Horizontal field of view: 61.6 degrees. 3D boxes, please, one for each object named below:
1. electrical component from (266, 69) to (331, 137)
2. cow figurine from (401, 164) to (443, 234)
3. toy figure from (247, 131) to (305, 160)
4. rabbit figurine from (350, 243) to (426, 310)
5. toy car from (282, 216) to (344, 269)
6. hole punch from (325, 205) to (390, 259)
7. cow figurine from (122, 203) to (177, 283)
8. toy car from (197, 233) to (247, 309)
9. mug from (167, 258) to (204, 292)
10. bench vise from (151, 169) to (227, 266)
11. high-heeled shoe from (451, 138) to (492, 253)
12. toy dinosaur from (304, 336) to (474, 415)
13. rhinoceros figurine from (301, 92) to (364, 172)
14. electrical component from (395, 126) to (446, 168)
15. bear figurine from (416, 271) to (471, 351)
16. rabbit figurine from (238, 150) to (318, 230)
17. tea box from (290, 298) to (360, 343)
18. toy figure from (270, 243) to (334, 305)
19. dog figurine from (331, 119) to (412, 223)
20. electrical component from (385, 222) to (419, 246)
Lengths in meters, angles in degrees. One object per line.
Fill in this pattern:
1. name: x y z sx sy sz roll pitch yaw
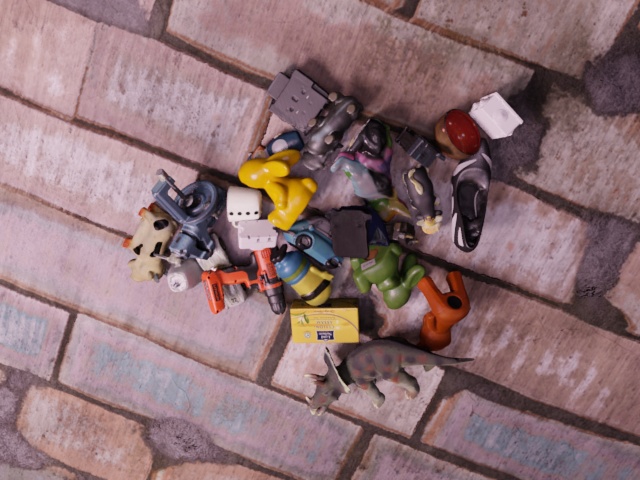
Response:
1. electrical component: -0.052 -0.319 1.224 0.134 0.058 0.115 34 104 -5
2. cow figurine: 0.242 -0.089 1.237 0.068 0.098 0.167 -20 97 12
3. toy figure: -0.112 -0.205 1.263 0.154 0.057 0.064 -25 64 13
4. rabbit figurine: 0.172 0.087 1.303 0.159 0.121 0.170 -31 119 5
5. toy car: -0.003 -0.004 1.285 0.161 0.109 0.103 33 85 -13
6. hole punch: 0.090 -0.024 1.231 0.142 0.092 0.115 6 109 48
7. cow figurine: -0.420 0.021 1.341 0.127 0.085 0.194 31 105 3
8. toy car: -0.251 0.077 1.351 0.073 0.056 0.201 -23 102 11
9. mug: -0.337 0.076 1.333 0.081 0.107 0.109 -5 107 5
10. bench vise: -0.313 -0.063 1.228 0.129 0.240 0.223 28 72 35
11. high-heeled shoe: 0.343 -0.099 1.201 0.086 0.145 0.248 8 108 2
12. toy dinosaur: 0.144 0.297 1.294 0.405 0.131 0.192 -32 121 25
13. rhinoceros figurine: 0.021 -0.243 1.214 0.073 0.112 0.190 37 100 12
14. electrical component: 0.227 -0.197 1.191 0.074 0.119 0.047 22 115 -43
15. bear figurine: 0.288 0.183 1.308 0.120 0.132 0.195 -10 147 -17
16. rabbit figurine: -0.102 -0.128 1.219 0.173 0.122 0.162 33 133 -5
17. tea box: 0.014 0.203 1.355 0.170 0.068 0.098 -3 106 5
18. toy figure: -0.047 0.087 1.307 0.180 0.082 0.089 39 79 -26
19. dog figurine: 0.141 -0.145 1.232 0.219 0.108 0.191 39 103 -10
20. electrical component: 0.190 -0.015 1.266 0.078 0.102 0.045 -5 77 25
